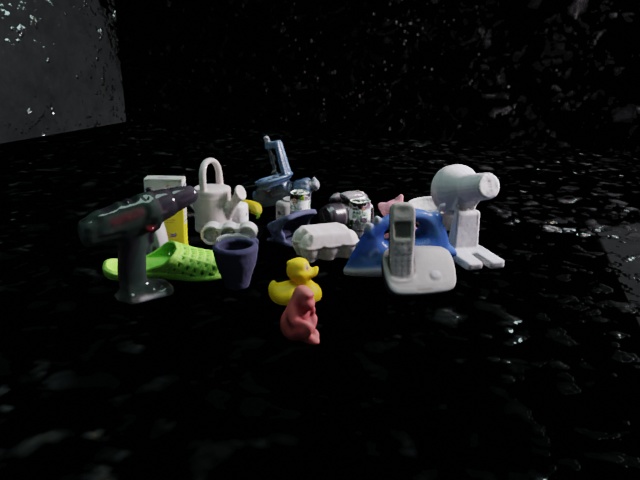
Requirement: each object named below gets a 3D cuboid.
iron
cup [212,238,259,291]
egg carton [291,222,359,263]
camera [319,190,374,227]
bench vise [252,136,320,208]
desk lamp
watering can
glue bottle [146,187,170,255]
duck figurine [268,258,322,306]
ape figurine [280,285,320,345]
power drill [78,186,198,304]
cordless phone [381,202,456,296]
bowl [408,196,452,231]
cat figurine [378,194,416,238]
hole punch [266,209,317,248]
[{"bbox_3d":[0.172,-0.004,1.264,0.259,0.141,0.118,-7,20,-21],"label":"iron"},{"bbox_3d":[-0.163,0.049,1.168,0.091,0.095,0.118,11,21,27],"label":"cup"},{"bbox_3d":[0.012,0.005,1.346,0.151,0.069,0.107,-7,20,-21],"label":"egg carton"},{"bbox_3d":[0.058,-0.084,1.563,0.137,0.101,0.142,-11,22,-31],"label":"camera"},{"bbox_3d":[-0.103,-0.201,1.721,0.207,0.220,0.121,1,19,1],"label":"bench vise"},{"bbox_3d":[0.347,-0.062,1.332,0.118,0.214,0.202,-5,19,-17],"label":"desk lamp"},{"bbox_3d":[-0.277,-0.120,1.511,0.173,0.194,0.101,1,19,2],"label":"watering can"},{"bbox_3d":[-0.374,-0.034,1.282,0.077,0.173,0.037,14,23,34],"label":"glue bottle"},{"bbox_3d":[-0.048,0.076,1.103,0.105,0.086,0.077,-3,19,-12],"label":"duck figurine"},{"bbox_3d":[-0.029,0.121,0.961,0.076,0.092,0.078,10,20,25],"label":"ape figurine"},{"bbox_3d":[-0.338,0.008,1.103,0.230,0.208,0.075,-13,23,-34],"label":"power drill"},{"bbox_3d":[0.197,0.016,1.136,0.148,0.185,0.094,-3,19,-11],"label":"cordless phone"},{"bbox_3d":[0.319,-0.064,1.556,0.167,0.075,0.167,1,18,0],"label":"bowl"},{"bbox_3d":[0.203,-0.055,1.456,0.067,0.118,0.127,-11,22,-31],"label":"cat figurine"},{"bbox_3d":[-0.073,-0.038,1.437,0.109,0.091,0.100,-17,25,-42],"label":"hole punch"}]
